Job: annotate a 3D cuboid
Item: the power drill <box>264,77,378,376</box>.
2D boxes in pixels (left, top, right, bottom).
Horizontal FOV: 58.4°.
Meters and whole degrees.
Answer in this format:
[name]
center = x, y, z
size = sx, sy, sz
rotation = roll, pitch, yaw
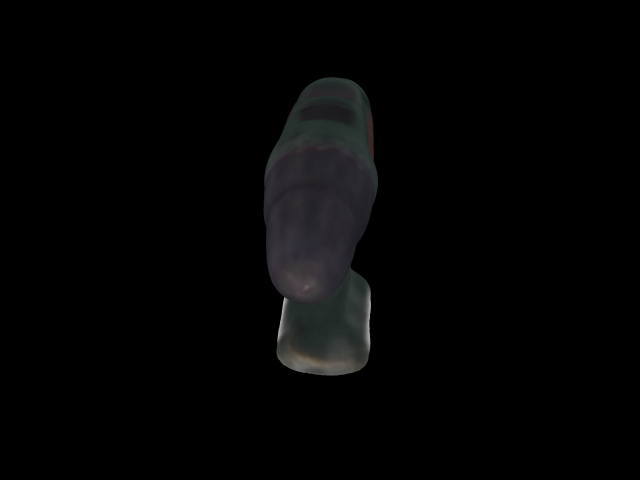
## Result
[power drill]
center = 0.004, 0.001, 0.400
size = 0.075, 0.208, 0.229
rotation = 2, 47, 3
